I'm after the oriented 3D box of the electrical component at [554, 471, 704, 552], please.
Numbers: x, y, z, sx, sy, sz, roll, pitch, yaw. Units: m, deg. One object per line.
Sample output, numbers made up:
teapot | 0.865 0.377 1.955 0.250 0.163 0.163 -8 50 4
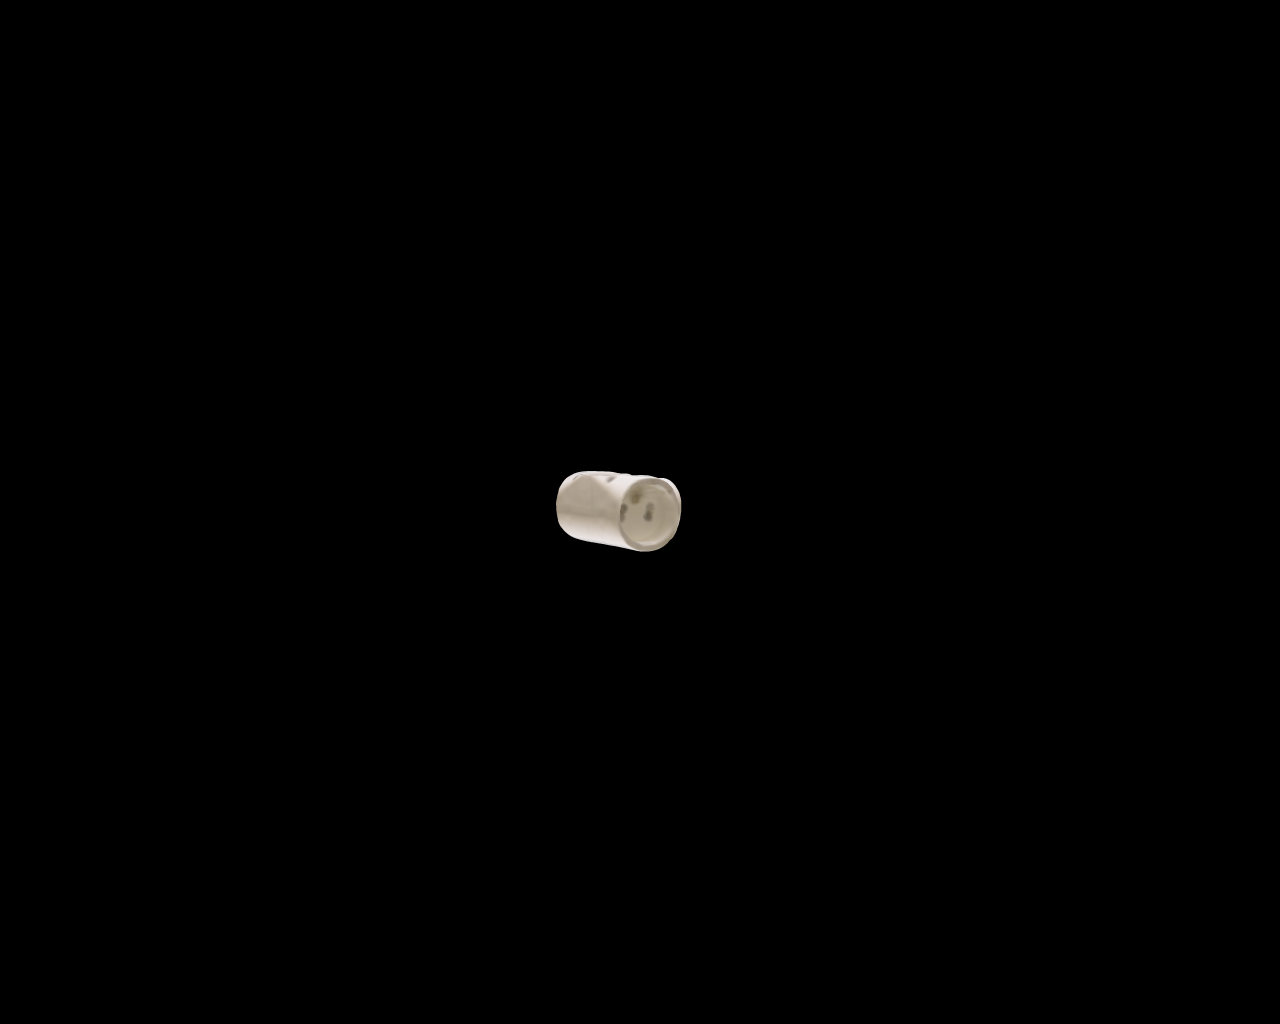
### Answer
electrical component | 0.001 -0.003 0.650 0.079 0.044 0.077 -3 6 -32
